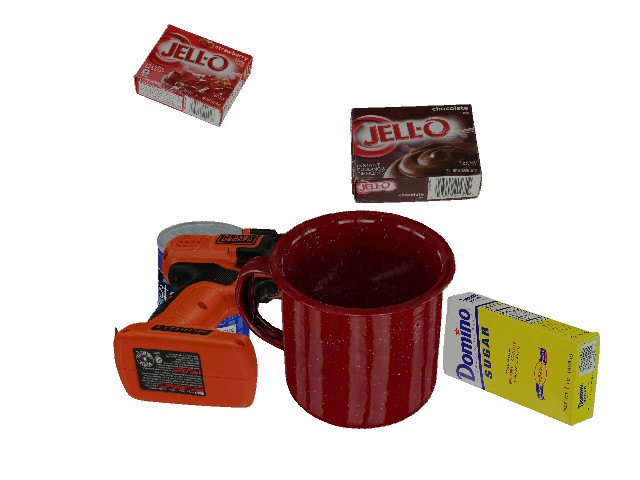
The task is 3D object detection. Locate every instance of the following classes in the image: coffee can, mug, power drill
[{"bbox_3d":[-0.124,0.062,1.144,0.103,0.140,0.103,3,22,-2],"label":"coffee can"},{"bbox_3d":[0.010,0.041,0.557,0.117,0.081,0.093,10,34,16],"label":"mug"},{"bbox_3d":[-0.055,0.051,0.795,0.185,0.057,0.187,0,25,17],"label":"power drill"}]

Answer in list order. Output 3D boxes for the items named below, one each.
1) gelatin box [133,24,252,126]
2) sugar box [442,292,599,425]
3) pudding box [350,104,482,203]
[{"bbox_3d":[-0.118,-0.155,0.995,0.089,0.073,0.030,23,-32,5],"label":"gelatin box"},{"bbox_3d":[0.208,0.121,1.131,0.048,0.093,0.177,-11,19,-42],"label":"sugar box"},{"bbox_3d":[0.084,-0.079,0.956,0.113,0.090,0.039,-1,-39,0],"label":"pudding box"}]
